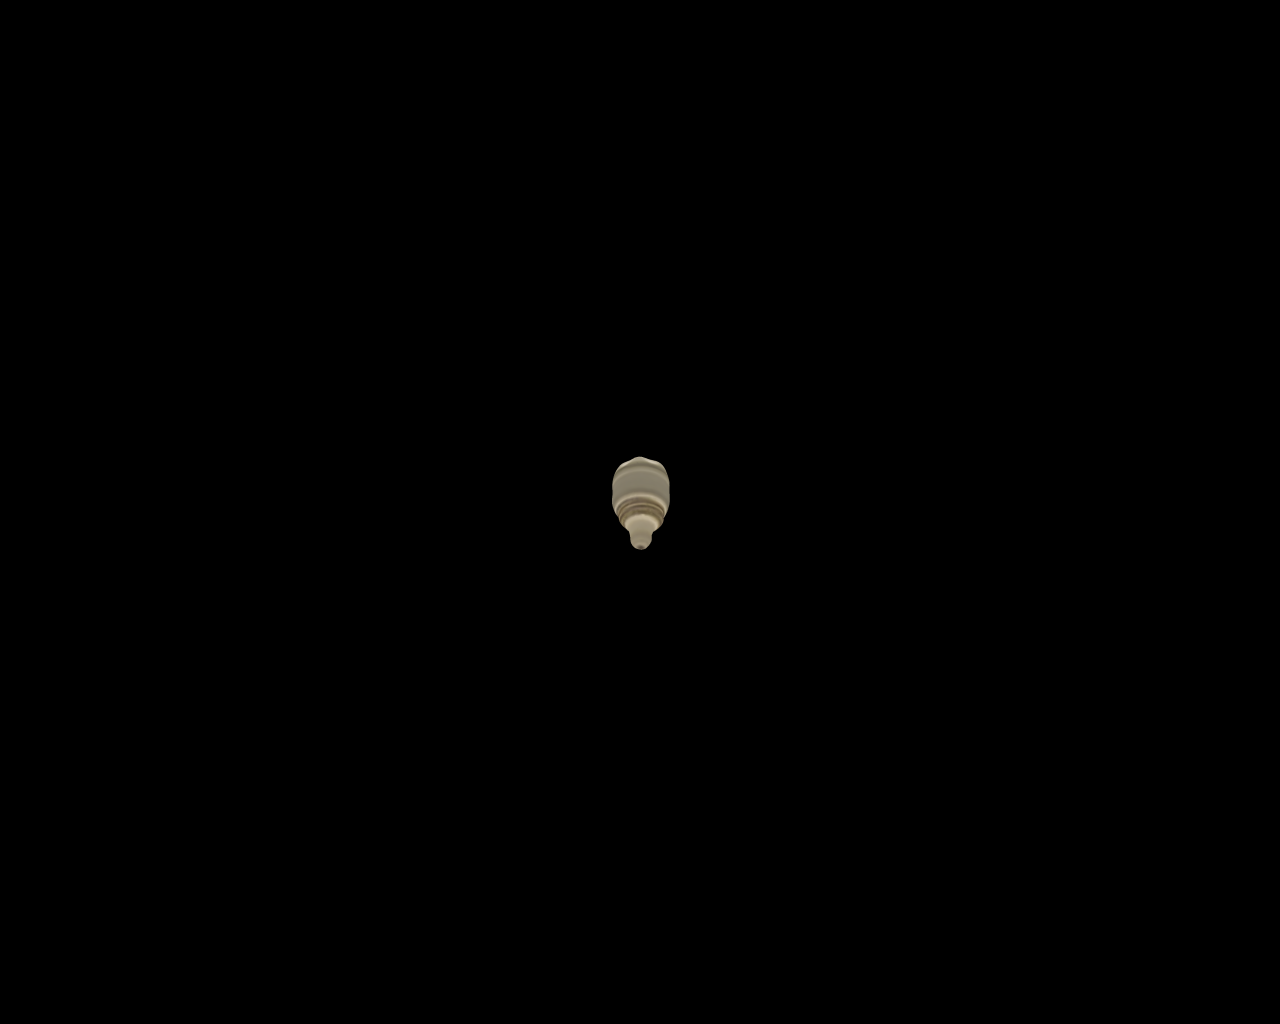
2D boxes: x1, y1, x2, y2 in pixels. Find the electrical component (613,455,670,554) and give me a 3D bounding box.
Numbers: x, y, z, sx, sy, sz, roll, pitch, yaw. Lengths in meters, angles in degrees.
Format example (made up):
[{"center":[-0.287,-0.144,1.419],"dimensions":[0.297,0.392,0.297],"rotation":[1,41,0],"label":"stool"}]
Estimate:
[{"center":[0.001,-0.003,0.650],"dimensions":[0.035,0.061,0.035],"rotation":[0,-38,0],"label":"electrical component"}]
